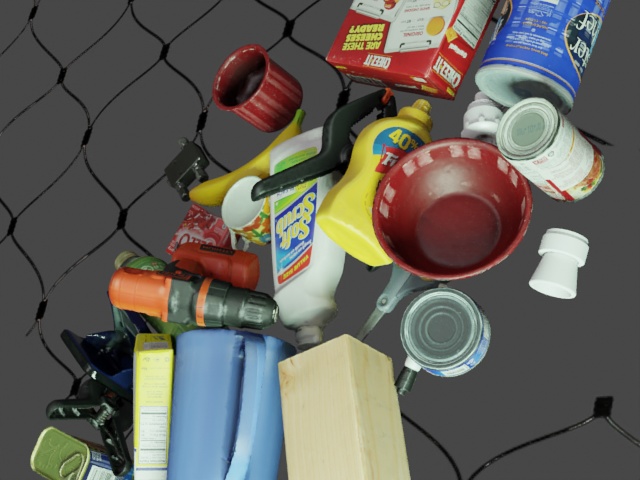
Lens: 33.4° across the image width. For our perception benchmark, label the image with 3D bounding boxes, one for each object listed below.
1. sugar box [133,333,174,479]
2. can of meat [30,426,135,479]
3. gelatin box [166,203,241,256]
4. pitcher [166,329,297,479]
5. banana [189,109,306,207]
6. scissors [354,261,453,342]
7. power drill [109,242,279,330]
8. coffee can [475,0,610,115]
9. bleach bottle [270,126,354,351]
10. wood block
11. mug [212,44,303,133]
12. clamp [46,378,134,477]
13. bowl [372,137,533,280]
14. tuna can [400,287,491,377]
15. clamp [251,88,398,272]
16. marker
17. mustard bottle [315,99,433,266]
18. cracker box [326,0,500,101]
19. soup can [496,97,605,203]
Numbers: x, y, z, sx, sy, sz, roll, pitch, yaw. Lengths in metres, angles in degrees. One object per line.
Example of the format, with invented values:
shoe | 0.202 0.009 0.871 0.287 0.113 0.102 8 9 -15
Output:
sugar box | -0.188 0.200 1.203 0.093 0.048 0.176 -142 51 -79
can of meat | -0.284 0.272 1.290 0.102 0.083 0.057 13 77 43
gelatin box | -0.146 0.002 1.351 0.089 0.030 0.073 28 88 45
pitcher | -0.098 0.219 1.125 0.145 0.149 0.243 -6 68 27
banana | -0.089 -0.086 1.347 0.198 0.037 0.069 -33 30 21
scissors | 0.088 0.065 1.130 0.096 0.016 0.202 20 82 44
power drill | -0.122 0.051 1.196 0.184 0.187 0.057 11 100 7
coffee can | 0.230 -0.211 1.091 0.103 0.102 0.140 13 77 43
bleach bottle | -0.008 0.001 1.213 0.103 0.068 0.251 -20 59 33
wood block | 0.027 0.213 1.054 0.091 0.090 0.206 -26 53 28
mug | -0.083 -0.192 1.361 0.117 0.081 0.093 24 85 44
clamp | -0.256 0.217 1.284 0.039 0.171 0.120 -39 92 13
bowl | 0.137 -0.022 1.086 0.162 0.055 0.162 -7 61 13
tuna can | 0.124 0.091 1.057 0.086 0.033 0.086 -7 71 20
clamp | 0.024 -0.087 1.191 0.036 0.164 0.210 -37 30 65
marker | 0.107 0.103 1.092 0.020 0.020 0.121 19 82 44
mustard bottle | 0.074 -0.074 1.152 0.058 0.096 0.191 -15 43 59
cracker box | 0.124 -0.278 1.239 0.164 0.072 0.213 19 83 45
soup can | 0.223 -0.086 1.033 0.069 0.102 0.068 -19 57 33
